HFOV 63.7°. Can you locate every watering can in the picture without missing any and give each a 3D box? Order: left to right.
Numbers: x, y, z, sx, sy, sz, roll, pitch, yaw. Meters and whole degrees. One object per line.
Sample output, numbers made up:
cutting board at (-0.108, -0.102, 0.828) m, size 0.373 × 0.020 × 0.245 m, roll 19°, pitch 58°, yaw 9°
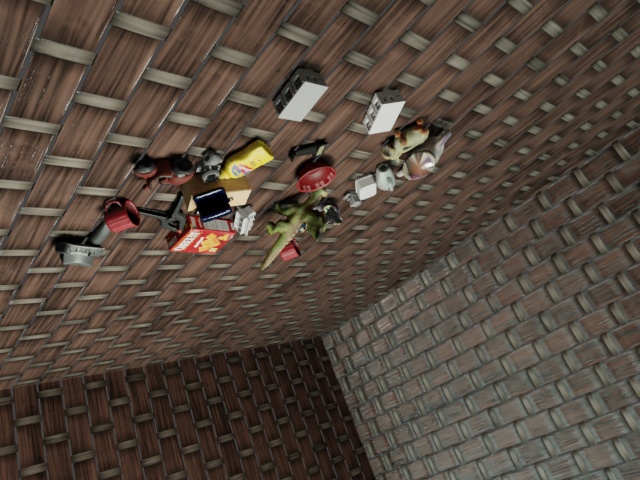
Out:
watering can at (0.395, -0.313, 2.071) m, size 0.341 × 0.104 × 0.229 m, roll -43°, pitch -174°, yaw 44°

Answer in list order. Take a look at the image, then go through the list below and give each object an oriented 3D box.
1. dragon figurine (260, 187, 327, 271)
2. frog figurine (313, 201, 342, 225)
dragon figurine at (-0.082, -0.051, 2.014) m, size 0.243 × 0.415 × 0.121 m, roll 7°, pitch 163°, yaw 43°
frog figurine at (0.007, -0.113, 2.247) m, size 0.138 × 0.121 × 0.160 m, roll -20°, pitch -166°, yaw -28°
